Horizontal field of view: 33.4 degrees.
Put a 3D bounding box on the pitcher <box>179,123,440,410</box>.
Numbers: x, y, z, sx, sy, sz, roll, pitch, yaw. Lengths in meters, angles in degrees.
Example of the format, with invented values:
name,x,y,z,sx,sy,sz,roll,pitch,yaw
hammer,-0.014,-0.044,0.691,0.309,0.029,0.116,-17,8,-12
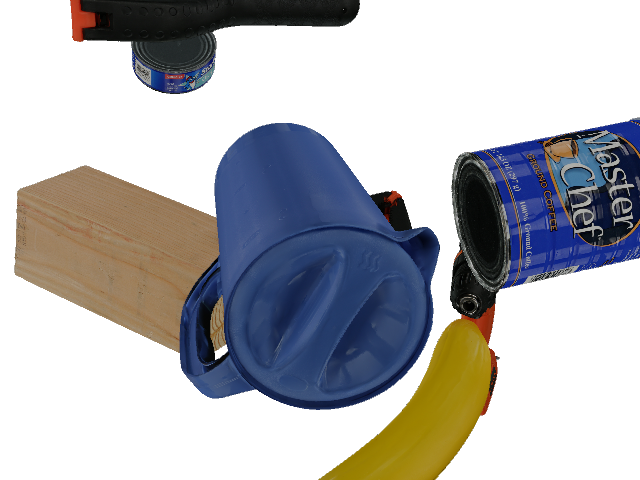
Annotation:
name,x,y,z,sx,sy,sz,roll,pitch,yaw
pitcher,-0.022,0.008,0.767,0.149,0.145,0.243,6,23,-13

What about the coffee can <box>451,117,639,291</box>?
name,x,y,z,sx,sy,sz,roll,pitch,yaw
coffee can,0.179,-0.027,0.775,0.140,0.103,0.103,-12,2,-10

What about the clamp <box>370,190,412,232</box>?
name,x,y,z,sx,sy,sz,roll,pitch,yaw
clamp,0.034,0.018,0.955,0.165,0.036,0.209,28,39,22

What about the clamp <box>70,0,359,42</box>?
name,x,y,z,sx,sy,sz,roll,pitch,yaw
clamp,-0.075,-0.151,0.659,0.171,0.039,0.120,-8,22,-24

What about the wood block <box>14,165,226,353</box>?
name,x,y,z,sx,sy,sz,roll,pitch,yaw
wood block,-0.160,0.015,0.937,0.206,0.090,0.090,21,28,24

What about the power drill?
name,x,y,z,sx,sy,sz,roll,pitch,yaw
power drill,0.160,0.084,1.101,0.057,0.188,0.184,11,27,14

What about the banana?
name,x,y,z,sx,sy,sz,roll,pitch,yaw
banana,0.045,0.100,0.573,0.070,0.037,0.197,19,41,39

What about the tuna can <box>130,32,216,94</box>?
name,x,y,z,sx,sy,sz,roll,pitch,yaw
tuna can,-0.149,-0.189,1.085,0.086,0.086,0.034,0,-38,-8
